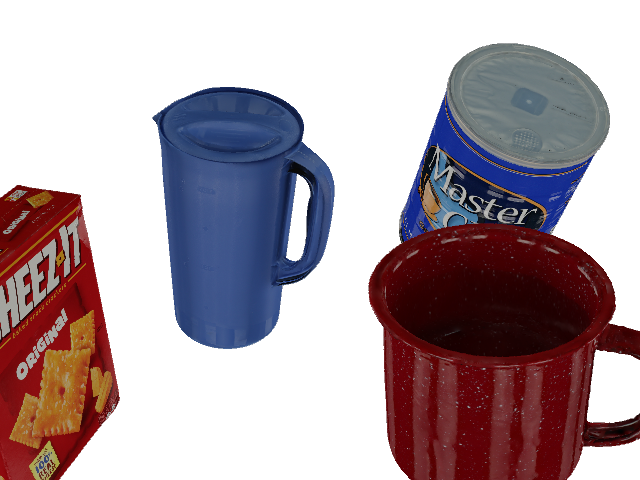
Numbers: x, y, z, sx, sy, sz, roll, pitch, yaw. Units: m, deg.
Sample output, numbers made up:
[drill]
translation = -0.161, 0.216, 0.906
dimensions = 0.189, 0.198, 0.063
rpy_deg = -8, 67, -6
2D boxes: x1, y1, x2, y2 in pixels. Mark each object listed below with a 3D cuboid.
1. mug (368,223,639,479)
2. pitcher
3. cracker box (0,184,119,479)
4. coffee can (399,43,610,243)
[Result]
[mug]
translation = 0.078, 0.053, 0.425
dimensions = 0.117, 0.081, 0.093
rpy_deg = 6, 34, 15
[pitcher]
translation = -0.079, -0.012, 1.029
dimensions = 0.144, 0.243, 0.149
rpy_deg = -8, 39, -16
[cracker box]
translation = -0.237, 0.088, 0.848
dimensions = 0.072, 0.214, 0.164
rpy_deg = 7, 32, 18
[coffee can]
translation = 0.117, -0.044, 0.708
dimensions = 0.102, 0.103, 0.140
rpy_deg = 0, -37, -12
